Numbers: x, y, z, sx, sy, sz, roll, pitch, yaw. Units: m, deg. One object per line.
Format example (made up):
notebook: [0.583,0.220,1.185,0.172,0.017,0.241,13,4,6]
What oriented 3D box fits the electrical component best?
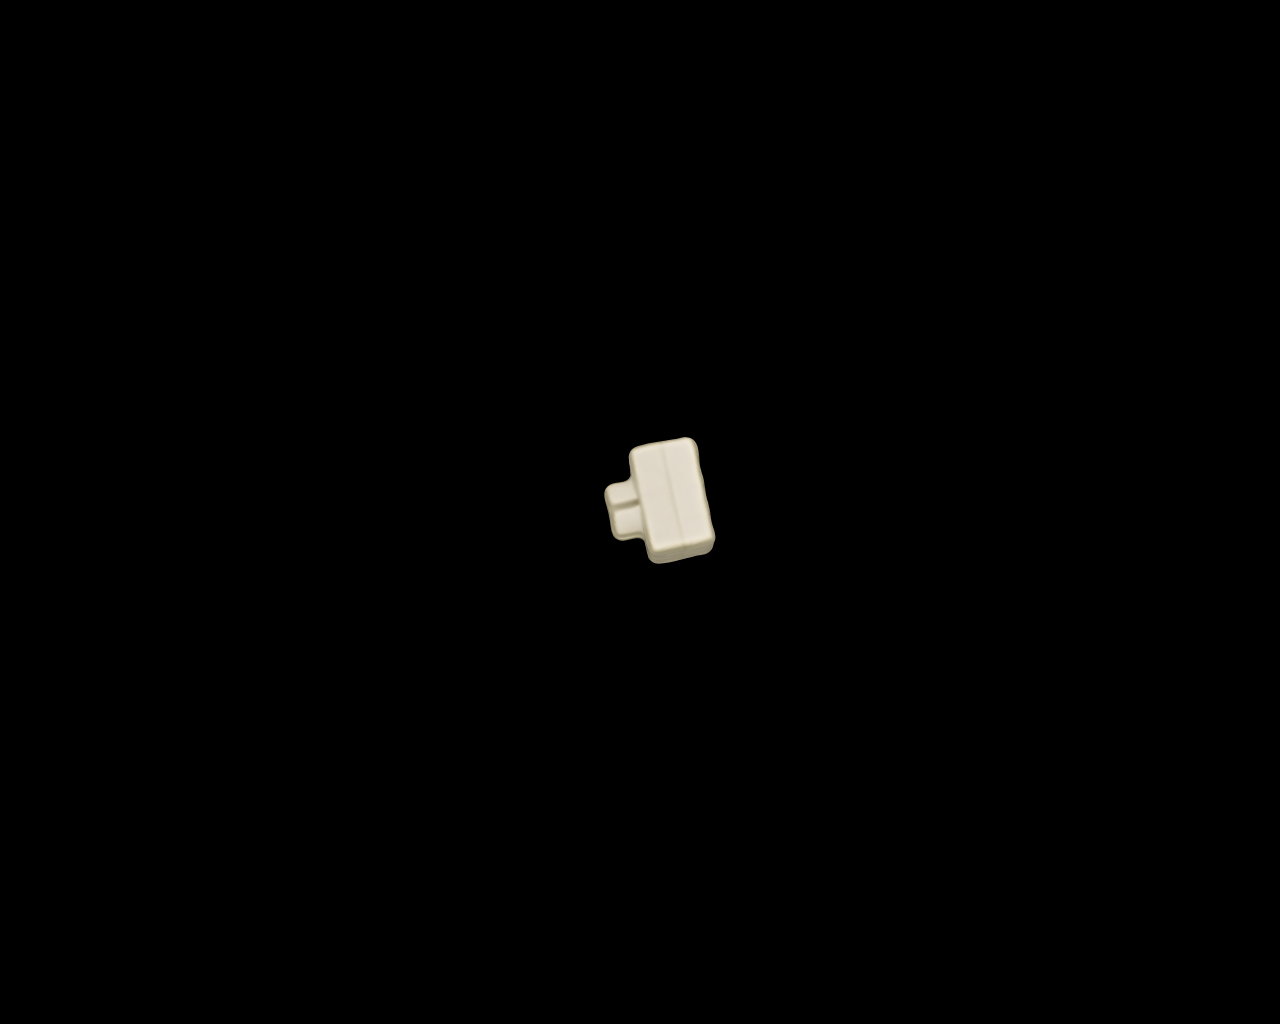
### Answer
electrical component: [0.001,-0.003,0.650,0.077,0.066,0.047,-11,-11,-2]
